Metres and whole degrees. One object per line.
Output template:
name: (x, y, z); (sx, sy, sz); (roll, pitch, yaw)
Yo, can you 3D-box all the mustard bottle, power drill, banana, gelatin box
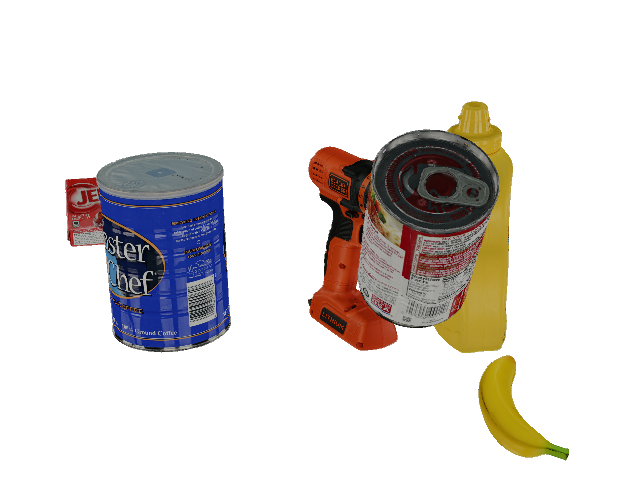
mustard bottle: (0.118, -0.015, 0.832); (0.058, 0.192, 0.096); (-4, 27, -4)
power drill: (0.049, 0.012, 1.079); (0.057, 0.188, 0.185); (-8, 24, -32)
banana: (0.211, 0.186, 1.193); (0.069, 0.037, 0.198); (11, 25, -14)
gelatin box: (-0.217, -0.032, 1.101); (0.089, 0.073, 0.030); (-4, -41, -12)

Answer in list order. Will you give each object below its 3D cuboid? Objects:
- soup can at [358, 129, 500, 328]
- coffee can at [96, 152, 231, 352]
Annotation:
soup can: (0.058, -0.003, 0.600); (0.068, 0.068, 0.102); (0, -35, -3)
coffee can: (-0.129, 0.008, 0.892); (0.103, 0.140, 0.103); (-1, 22, 0)
